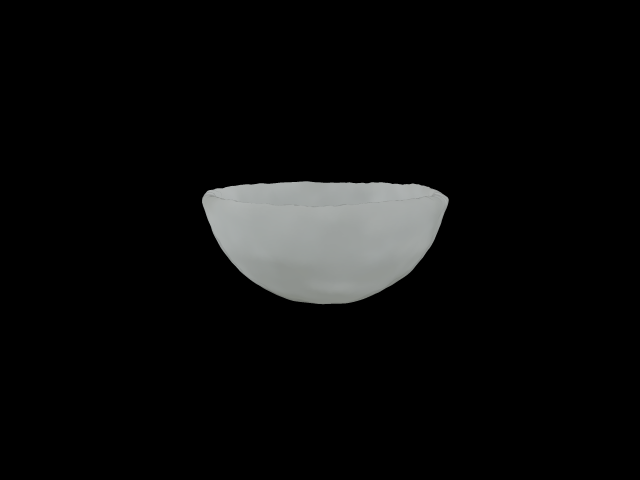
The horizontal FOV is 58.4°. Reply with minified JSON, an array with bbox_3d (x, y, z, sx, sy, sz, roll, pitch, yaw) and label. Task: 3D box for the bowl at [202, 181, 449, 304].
[{"bbox_3d":[0.004,0.001,0.400,0.167,0.075,0.167,0,11,0],"label":"bowl"}]
